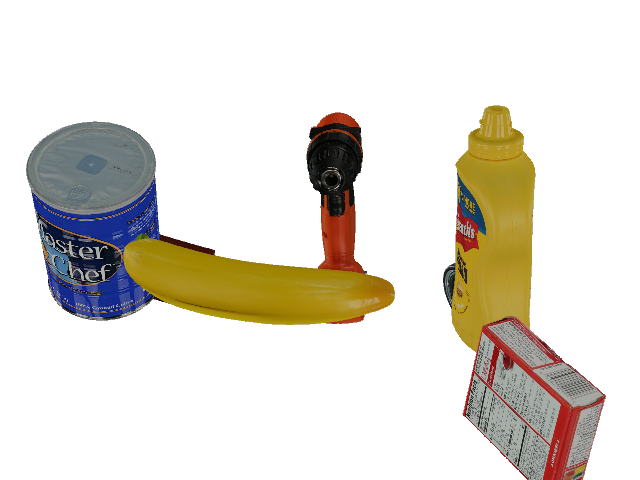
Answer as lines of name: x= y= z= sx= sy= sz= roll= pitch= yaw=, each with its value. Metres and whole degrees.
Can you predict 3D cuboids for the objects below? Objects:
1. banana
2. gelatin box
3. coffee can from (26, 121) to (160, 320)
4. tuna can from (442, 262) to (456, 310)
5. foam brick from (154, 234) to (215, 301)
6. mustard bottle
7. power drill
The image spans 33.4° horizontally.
banana: x=-0.054 y=0.023 z=0.681 sx=0.198 sy=0.037 sz=0.069 roll=13 pitch=34 yaw=24
gelatin box: x=0.129 y=0.101 z=0.652 sx=0.030 sy=0.073 sz=0.089 roll=-12 pitch=35 yaw=-27
coffee can: x=-0.188 y=-0.015 z=0.906 sx=0.102 sy=0.103 sz=0.140 roll=0 pitch=-42 yaw=-5
tuna can: x=0.172 y=0.060 z=1.179 sx=0.033 sy=0.086 sz=0.086 roll=-24 pitch=8 yaw=-20
foam brick: x=-0.158 y=0.033 z=1.138 sx=0.078 sy=0.051 sz=0.053 roll=17 pitch=29 yaw=-3
mustard bottle: x=0.134 y=-0.011 z=0.828 sx=0.058 sy=0.192 sz=0.096 roll=-5 pitch=26 yaw=-5
power drill: x=0.017 y=-0.019 z=1.028 sx=0.057 sy=0.188 sz=0.184 roll=1 pitch=20 yaw=5
